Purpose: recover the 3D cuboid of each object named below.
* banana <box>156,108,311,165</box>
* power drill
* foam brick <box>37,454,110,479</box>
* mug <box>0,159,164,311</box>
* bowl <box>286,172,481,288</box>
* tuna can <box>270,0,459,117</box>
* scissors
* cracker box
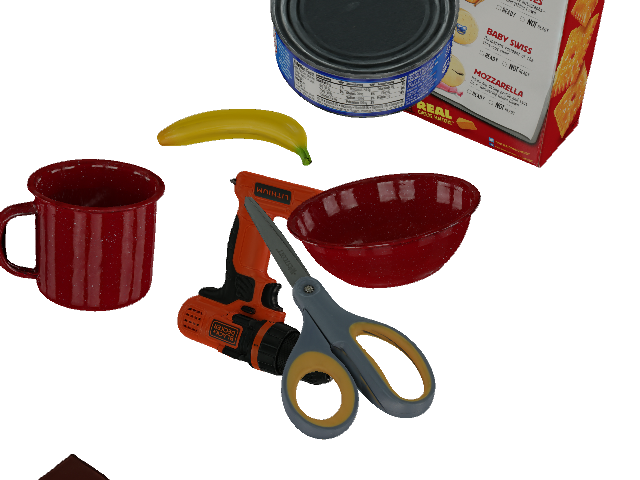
[{"bbox_3d":[-0.098,-0.133,1.297,0.198,0.037,0.069,7,40,15],"label":"banana"},{"bbox_3d":[-0.044,0.035,1.054,0.185,0.187,0.057,17,1,27],"label":"power drill"},{"bbox_3d":[-0.096,0.141,0.454,0.078,0.051,0.052,25,45,32],"label":"foam brick"},{"bbox_3d":[-0.168,-0.002,0.743,0.117,0.081,0.093,-7,27,-27],"label":"mug"},{"bbox_3d":[0.056,-0.004,0.891,0.162,0.055,0.162,-10,21,4],"label":"bowl"},{"bbox_3d":[0.020,-0.099,0.495,0.086,0.086,0.034,0,-30,1],"label":"tuna can"},{"bbox_3d":[-0.017,0.047,0.650,0.096,0.016,0.202,-33,54,-27],"label":"scissors"},{"bbox_3d":[0.100,-0.173,0.697,0.164,0.214,0.072,26,49,25],"label":"cracker box"}]
